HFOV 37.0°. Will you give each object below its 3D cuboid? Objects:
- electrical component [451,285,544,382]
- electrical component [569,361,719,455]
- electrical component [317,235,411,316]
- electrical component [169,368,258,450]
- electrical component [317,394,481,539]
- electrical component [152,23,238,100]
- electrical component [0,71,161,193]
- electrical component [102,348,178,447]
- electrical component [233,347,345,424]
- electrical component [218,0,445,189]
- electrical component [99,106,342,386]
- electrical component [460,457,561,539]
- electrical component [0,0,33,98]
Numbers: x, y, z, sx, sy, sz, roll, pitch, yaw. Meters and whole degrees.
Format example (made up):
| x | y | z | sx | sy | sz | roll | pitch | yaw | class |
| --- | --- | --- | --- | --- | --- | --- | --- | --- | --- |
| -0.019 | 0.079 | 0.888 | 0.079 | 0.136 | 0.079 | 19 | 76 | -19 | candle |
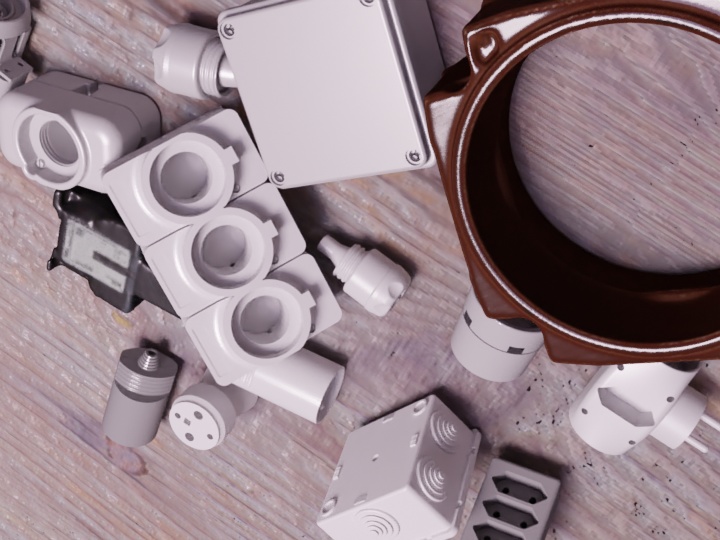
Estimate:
| x | y | z | sx | sy | sz | roll | pitch | yaw | class |
| --- | --- | --- | --- | --- | --- | --- | --- | --- | --- |
| 0.086 | 0.034 | 0.647 | 0.055 | 0.055 | 0.047 | 29 | 130 | 9 | electrical component |
| 0.176 | 0.079 | 0.633 | 0.079 | 0.043 | 0.077 | 33 | 127 | 6 | electrical component |
| 0.000 | 0.000 | 0.683 | 0.061 | 0.035 | 0.035 | 37 | 127 | 7 | electrical component |
| -0.106 | 0.097 | 0.778 | 0.045 | 0.055 | 0.045 | 12 | 122 | 20 | electrical component |
| 0.025 | 0.138 | 0.709 | 0.100 | 0.099 | 0.048 | -30 | 114 | 36 | electrical component |
| -0.091 | -0.124 | 0.653 | 0.062 | 0.043 | 0.043 | 16 | 123 | 16 | electrical component |
| -0.188 | -0.090 | 0.710 | 0.095 | 0.059 | 0.053 | 17 | 123 | 17 | electrical component |
| -0.165 | 0.091 | 0.811 | 0.043 | 0.043 | 0.081 | 30 | 126 | 9 | electrical component |
| -0.056 | 0.070 | 0.745 | 0.081 | 0.043 | 0.043 | 24 | 125 | 13 | electrical component |
| -0.011 | -0.109 | 0.612 | 0.109 | 0.056 | 0.108 | -6 | 114 | 29 | electrical component |
| -0.086 | -0.015 | 0.673 | 0.089 | 0.062 | 0.150 | -30 | 105 | -8 | electrical component |
| 0.100 | 0.174 | 0.717 | 0.047 | 0.065 | 0.076 | 18 | 152 | 17 | electrical component |
| -0.249 | -0.158 | 0.704 | 0.078 | 0.058 | 0.057 | 39 | 130 | 2 | electrical component |
